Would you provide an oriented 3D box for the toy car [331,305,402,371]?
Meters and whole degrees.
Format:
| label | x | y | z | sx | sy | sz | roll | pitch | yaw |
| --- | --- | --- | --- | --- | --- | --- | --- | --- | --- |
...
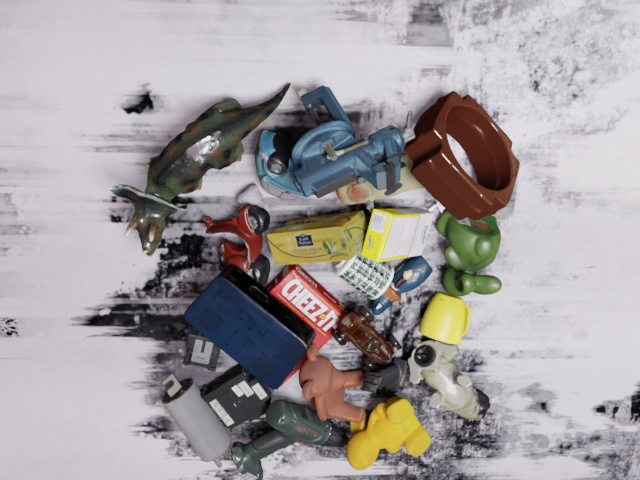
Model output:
| label | x | y | z | sx | sy | sz | roll | pitch | yaw |
| --- | --- | --- | --- | --- | --- | --- | --- | --- | --- |
| toy car | 0.102 | 0.210 | 1.111 | 0.089 | 0.053 | 0.202 | -42 | 130 | 0 |

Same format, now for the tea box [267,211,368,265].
| label | x | y | z | sx | sy | sz | roll | pitch | yaw |
| --- | --- | --- | --- | --- | --- | --- | --- | --- | --- |
| tea box | -0.002 | -0.003 | 1.017 | 0.170 | 0.098 | 0.068 | -4 | 109 | 33 |

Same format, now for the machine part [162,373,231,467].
| label | x | y | z | sx | sy | sz | roll | pitch | yaw |
| --- | --- | --- | --- | --- | --- | --- | --- | --- | --- |
| machine part | -0.265 | 0.389 | 1.161 | 0.079 | 0.079 | 0.243 | -27 | 105 | 4 |

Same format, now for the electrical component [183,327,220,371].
| label | x | y | z | sx | sy | sz | roll | pitch | yaw |
| --- | --- | --- | --- | --- | --- | --- | --- | --- | --- |
| electrical component | -0.239 | 0.208 | 1.126 | 0.075 | 0.048 | 0.119 | 17 | 106 | -9 |

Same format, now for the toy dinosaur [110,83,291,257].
| label | x | y | z | sx | sy | sz | roll | pitch | yaw |
| --- | --- | --- | --- | --- | --- | --- | --- | --- | --- |
| toy dinosaur | -0.215 | -0.150 | 0.950 | 0.405 | 0.192 | 0.131 | -43 | 106 | 10 |

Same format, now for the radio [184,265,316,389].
| label | x | y | z | sx | sy | sz | roll | pitch | yaw |
| --- | --- | --- | --- | --- | --- | --- | --- | --- | --- |
| radio | -0.130 | 0.162 | 1.021 | 0.229 | 0.073 | 0.131 | 39 | 111 | -1 |

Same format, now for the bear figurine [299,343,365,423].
| label | x | y | z | sx | sy | sz | roll | pitch | yaw |
| --- | --- | --- | --- | --- | --- | --- | --- | --- | --- |
| bear figurine | 0.027 | 0.292 | 1.096 | 0.132 | 0.120 | 0.195 | 2 | 146 | 6 |

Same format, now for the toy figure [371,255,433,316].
| label | x | y | z | sx | sy | sz | roll | pitch | yaw |
| --- | --- | --- | --- | --- | --- | --- | --- | --- | --- |
| toy figure | 0.162 | 0.095 | 1.110 | 0.154 | 0.058 | 0.064 | -40 | 128 | 4 |

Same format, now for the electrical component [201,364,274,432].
| label | x | y | z | sx | sy | sz | roll | pitch | yaw |
| --- | --- | --- | --- | --- | --- | --- | --- | --- | --- |
| electrical component | -0.168 | 0.333 | 1.161 | 0.134 | 0.058 | 0.114 | -30 | 108 | 5 |

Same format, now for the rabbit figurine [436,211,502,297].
| label | x | y | z | sx | sy | sz | roll | pitch | yaw |
| --- | --- | --- | --- | --- | --- | --- | --- | --- | --- |
| rabbit figurine | 0.302 | 0.048 | 1.072 | 0.121 | 0.159 | 0.170 | 1 | 121 | -14 |

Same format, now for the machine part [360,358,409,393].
| label | x | y | z | sx | sy | sz | roll | pitch | yaw |
| --- | --- | --- | --- | --- | --- | --- | --- | --- | --- |
| machine part | 0.146 | 0.293 | 1.146 | 0.139 | 0.039 | 0.084 | -1 | 118 | -47 |

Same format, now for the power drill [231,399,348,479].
| label | x | y | z | sx | sy | sz | roll | pitch | yaw |
| --- | --- | --- | --- | --- | --- | --- | --- | --- | --- |
| power drill | -0.072 | 0.444 | 1.170 | 0.207 | 0.086 | 0.231 | -31 | 130 | 14 |

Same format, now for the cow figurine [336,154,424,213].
| label | x | y | z | sx | sy | sz | roll | pitch | yaw |
| --- | --- | --- | --- | --- | --- | --- | --- | --- | --- |
| cow figurine | 0.125 | -0.112 | 1.015 | 0.195 | 0.127 | 0.085 | -17 | 103 | -1 |

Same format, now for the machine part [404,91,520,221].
| label | x | y | z | sx | sy | sz | roll | pitch | yaw |
| --- | --- | --- | --- | --- | --- | --- | --- | --- | --- |
| machine part | 0.260 | -0.150 | 0.977 | 0.201 | 0.201 | 0.087 | 42 | 139 | -14 |

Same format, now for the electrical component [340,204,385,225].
| label | x | y | z | sx | sy | sz | roll | pitch | yaw |
| --- | --- | --- | --- | --- | --- | --- | --- | --- | --- |
| electrical component | 0.089 | -0.043 | 1.057 | 0.102 | 0.078 | 0.045 | -11 | 98 | 11 |

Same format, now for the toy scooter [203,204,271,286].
| label | x | y | z | sx | sy | sz | roll | pitch | yaw |
| --- | --- | --- | --- | --- | --- | --- | --- | --- | --- |
| toy scooter | -0.166 | 0.010 | 1.058 | 0.135 | 0.075 | 0.183 | 10 | 117 | 14 |

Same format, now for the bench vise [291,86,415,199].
| label | x | y | z | sx | sy | sz | roll | pitch | yaw |
| --- | --- | --- | --- | --- | --- | --- | --- | --- | --- |
| bench vise | 0.036 | -0.184 | 0.926 | 0.224 | 0.128 | 0.241 | -31 | 66 | 8 |

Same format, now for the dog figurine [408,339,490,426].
| label | x | y | z | sx | sy | sz | roll | pitch | yaw |
| --- | --- | --- | --- | --- | --- | --- | --- | --- | --- |
| dog figurine | 0.281 | 0.306 | 1.172 | 0.121 | 0.172 | 0.190 | -29 | 141 | 15 |

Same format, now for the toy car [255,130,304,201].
| label | x | y | z | sx | sy | sz | roll | pitch | yaw |
| --- | --- | --- | --- | --- | --- | --- | --- | --- | --- |
| toy car | -0.061 | -0.129 | 1.020 | 0.161 | 0.109 | 0.103 | 26 | 128 | -22 |

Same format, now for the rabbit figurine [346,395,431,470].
| label | x | y | z | sx | sy | sz | roll | pitch | yaw |
| --- | --- | --- | --- | --- | --- | --- | --- | --- | --- |
| rabbit figurine | 0.121 | 0.411 | 1.149 | 0.173 | 0.162 | 0.121 | -38 | 107 | -15 |
